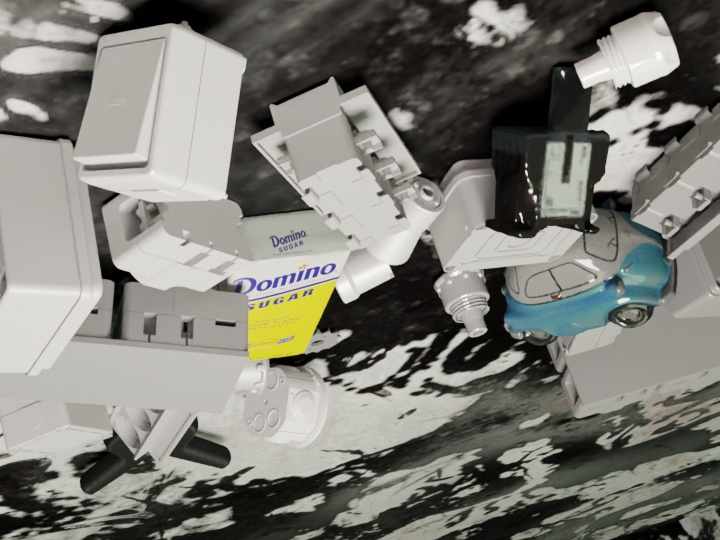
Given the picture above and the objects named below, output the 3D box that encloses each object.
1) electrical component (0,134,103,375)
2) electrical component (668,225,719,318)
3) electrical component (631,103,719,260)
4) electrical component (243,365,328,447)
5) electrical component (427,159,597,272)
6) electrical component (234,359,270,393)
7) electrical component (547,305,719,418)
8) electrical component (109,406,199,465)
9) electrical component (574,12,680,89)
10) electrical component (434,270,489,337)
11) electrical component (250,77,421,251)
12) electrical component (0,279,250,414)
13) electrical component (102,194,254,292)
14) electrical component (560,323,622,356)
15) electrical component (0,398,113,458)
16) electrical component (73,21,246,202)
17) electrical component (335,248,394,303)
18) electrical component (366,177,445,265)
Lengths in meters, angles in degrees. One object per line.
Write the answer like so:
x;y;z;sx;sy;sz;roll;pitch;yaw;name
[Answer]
-0.204;-0.007;0.643;0.056;0.108;0.109;4;148;-34;electrical component
0.318;-0.016;0.973;0.109;0.108;0.056;0;153;-33;electrical component
0.276;-0.075;0.866;0.063;0.078;0.121;22;143;-12;electrical component
-0.074;0.133;1.059;0.051;0.080;0.080;15;140;-42;electrical component
0.115;-0.045;0.837;0.113;0.057;0.078;-6;153;-24;electrical component
-0.116;0.089;0.981;0.062;0.048;0.048;0;150;-21;electrical component
0.308;0.084;1.177;0.186;0.105;0.060;-15;156;-6;electrical component
-0.176;0.114;0.960;0.063;0.078;0.121;-34;169;-38;electrical component
0.171;-0.138;0.697;0.062;0.043;0.043;-22;155;13;electrical component
0.097;0.030;0.975;0.048;0.062;0.048;-15;155;-7;electrical component
-0.009;-0.064;0.708;0.079;0.063;0.121;-22;155;11;electrical component
-0.184;0.051;0.791;0.186;0.060;0.105;7;149;-16;electrical component
-0.126;-0.022;0.732;0.056;0.050;0.089;-30;153;26;electrical component
0.231;0.036;1.079;0.061;0.061;0.096;-15;155;-6;electrical component
-0.265;0.124;0.942;0.062;0.061;0.096;-22;163;9;electrical component
-0.106;-0.088;0.566;0.062;0.096;0.061;1;171;38;electrical component
0.000;0.000;0.878;0.046;0.040;0.040;-25;155;2;electrical component
0.035;-0.040;0.816;0.044;0.044;0.065;1;145;-35;electrical component
